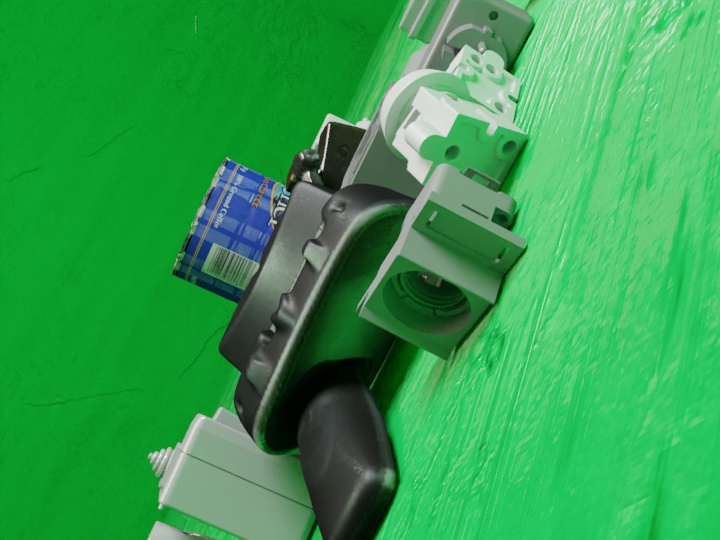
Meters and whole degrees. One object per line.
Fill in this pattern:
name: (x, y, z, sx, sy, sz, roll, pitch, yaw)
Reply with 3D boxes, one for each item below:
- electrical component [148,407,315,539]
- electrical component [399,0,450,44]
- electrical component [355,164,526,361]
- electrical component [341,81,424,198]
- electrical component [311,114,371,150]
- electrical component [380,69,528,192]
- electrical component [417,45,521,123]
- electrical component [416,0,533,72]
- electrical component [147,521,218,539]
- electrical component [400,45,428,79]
electrical component: (-0.069, 0.114, 0.599, 0.061, 0.096, 0.062, -66, 6, -10)
electrical component: (0.086, -0.257, 0.956, 0.113, 0.057, 0.078, 123, 171, -52)
electrical component: (0.035, -0.006, 0.447, 0.081, 0.042, 0.063, -57, 8, 49)
electrical component: (0.027, -0.064, 0.673, 0.113, 0.057, 0.078, -80, 16, -68)
electrical component: (0.004, -0.097, 0.891, 0.047, 0.083, 0.075, 122, 171, -49)
electrical component: (0.041, -0.065, 0.511, 0.055, 0.066, 0.048, 50, 121, 46)
electrical component: (0.053, -0.081, 0.579, 0.055, 0.048, 0.066, -50, 14, 39)
electrical component: (0.067, -0.127, 0.634, 0.076, 0.047, 0.065, -80, 16, -68)
electrical component: (-0.092, 0.181, 0.619, 0.079, 0.077, 0.044, 127, 166, -67)
electrical component: (0.059, -0.161, 0.863, 0.062, 0.043, 0.043, -66, 6, -28)
